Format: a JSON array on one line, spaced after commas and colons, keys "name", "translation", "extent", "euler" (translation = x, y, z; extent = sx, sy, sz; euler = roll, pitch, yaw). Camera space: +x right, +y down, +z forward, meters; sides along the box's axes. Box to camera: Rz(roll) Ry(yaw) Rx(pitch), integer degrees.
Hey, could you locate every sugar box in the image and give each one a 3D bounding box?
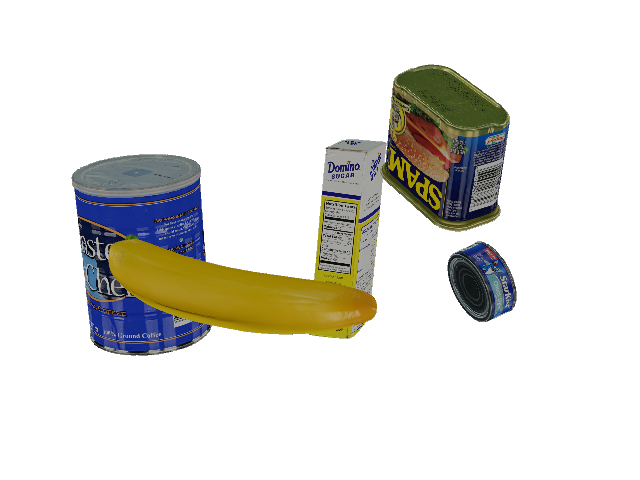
[{"name": "sugar box", "translation": [0.026, -0.004, 0.999], "extent": [0.048, 0.176, 0.093], "euler": [5, 11, 14]}]

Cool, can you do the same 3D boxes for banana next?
[{"name": "banana", "translation": [-0.064, 0.026, 0.673], "extent": [0.198, 0.037, 0.069], "euler": [15, 33, 26]}]

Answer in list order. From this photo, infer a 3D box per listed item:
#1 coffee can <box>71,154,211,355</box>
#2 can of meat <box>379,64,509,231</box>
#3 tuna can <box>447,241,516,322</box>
[{"name": "coffee can", "translation": [-0.145, 0.009, 0.877], "extent": [0.103, 0.140, 0.103], "euler": [-2, 20, 0]}, {"name": "can of meat", "translation": [0.091, -0.070, 0.784], "extent": [0.057, 0.084, 0.102], "euler": [-17, 41, -25]}, {"name": "tuna can", "translation": [0.178, 0.047, 1.188], "extent": [0.033, 0.086, 0.086], "euler": [-23, 8, -20]}]
